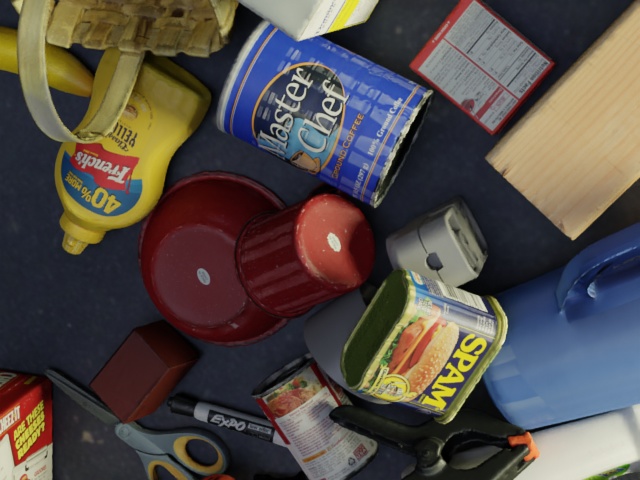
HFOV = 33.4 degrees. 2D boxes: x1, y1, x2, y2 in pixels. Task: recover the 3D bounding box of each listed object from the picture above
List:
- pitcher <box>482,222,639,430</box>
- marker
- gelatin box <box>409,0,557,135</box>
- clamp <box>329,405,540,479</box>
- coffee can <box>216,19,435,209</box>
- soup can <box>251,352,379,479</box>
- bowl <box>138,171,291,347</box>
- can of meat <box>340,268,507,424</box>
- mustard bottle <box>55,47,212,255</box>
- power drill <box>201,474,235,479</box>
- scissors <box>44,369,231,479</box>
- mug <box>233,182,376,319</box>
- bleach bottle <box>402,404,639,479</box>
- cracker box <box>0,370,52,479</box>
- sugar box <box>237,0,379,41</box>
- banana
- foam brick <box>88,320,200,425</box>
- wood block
[{"bbox_3d":[0.237,0.053,0.792,0.243,0.144,0.149,-22,94,23],"label":"pitcher"},{"bbox_3d":[-0.082,0.163,0.972,0.121,0.020,0.020,15,107,12],"label":"marker"},{"bbox_3d":[0.127,-0.137,0.830,0.089,0.030,0.073,40,109,3],"label":"gelatin box"},{"bbox_3d":[0.081,0.167,0.840,0.171,0.039,0.120,-19,59,9],"label":"clamp"},{"bbox_3d":[0.004,-0.101,0.835,0.140,0.102,0.103,27,110,7],"label":"coffee can"},{"bbox_3d":[-0.003,0.156,0.922,0.069,0.068,0.102,-32,94,21],"label":"soup can"},{"bbox_3d":[-0.093,0.024,0.921,0.162,0.055,0.162,4,105,15],"label":"bowl"},{"bbox_3d":[0.074,0.077,0.789,0.083,0.057,0.102,20,114,-21],"label":"can of meat"},{"bbox_3d":[-0.175,-0.069,0.918,0.096,0.058,0.192,34,111,7],"label":"mustard bottle"},{"bbox_3d":[-0.137,0.303,0.992,0.188,0.057,0.184,-5,105,24],"label":"power drill"},{"bbox_3d":[-0.164,0.172,1.000,0.096,0.016,0.202,-40,91,20],"label":"scissors"},{"bbox_3d":[-0.006,0.001,0.864,0.093,0.117,0.082,36,147,-23],"label":"mug"},{"bbox_3d":[0.198,0.178,0.864,0.251,0.102,0.068,-21,70,13],"label":"bleach bottle"},{"bbox_3d":[-0.313,0.249,0.983,0.072,0.164,0.214,6,106,12],"label":"cracker box"},{"bbox_3d":[-0.016,-0.194,0.777,0.093,0.176,0.048,35,110,5],"label":"sugar box"},{"bbox_3d":[-0.289,-0.157,0.943,0.198,0.037,0.069,0,123,18],"label":"banana"},{"bbox_3d":[-0.158,0.118,0.959,0.051,0.052,0.078,46,110,14],"label":"foam brick"},{"bbox_3d":[0.228,-0.109,0.777,0.091,0.090,0.206,44,111,3],"label":"wood block"}]
